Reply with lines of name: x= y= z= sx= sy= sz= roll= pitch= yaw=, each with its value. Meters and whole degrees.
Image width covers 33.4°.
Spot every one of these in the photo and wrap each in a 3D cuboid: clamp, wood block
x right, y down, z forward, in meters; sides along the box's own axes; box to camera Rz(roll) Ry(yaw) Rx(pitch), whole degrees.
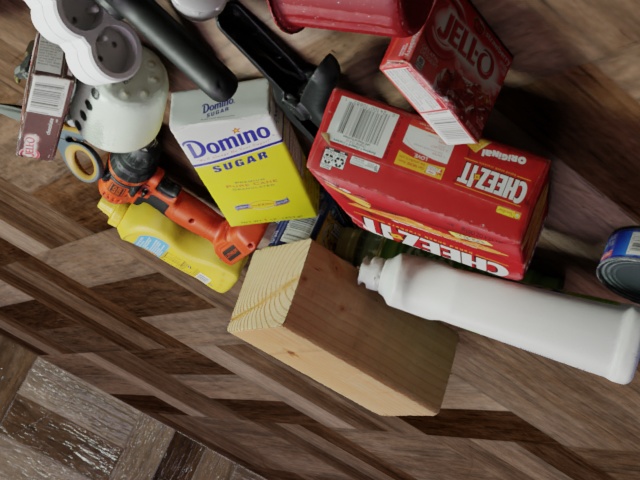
clamp: x=-0.144 y=-0.181 z=0.802 sx=0.209 sy=0.036 sz=0.165 roll=42 pitch=-179 yaw=-25
clamp: x=-0.007 y=-0.115 z=0.846 sx=0.120 sy=0.039 sz=0.171 roll=39 pitch=175 yaw=39
wood block: x=0.027 y=0.090 z=1.032 sx=0.205 sy=0.090 sz=0.091 roll=33 pitch=154 yaw=-31

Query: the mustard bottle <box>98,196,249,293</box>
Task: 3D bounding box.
mustard bottle: x=-0.187 y=-0.003 z=1.325 sx=0.191 sy=0.058 sz=0.096 roll=29 pitch=163 yaw=-12

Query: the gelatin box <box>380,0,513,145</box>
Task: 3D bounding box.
gelatin box: x=0.085 y=-0.117 z=0.704 sx=0.030 sy=0.073 sz=0.089 roll=2 pitch=149 yaw=45

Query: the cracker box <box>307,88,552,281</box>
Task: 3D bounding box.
cracker box: x=0.092 y=-0.034 z=0.835 sx=0.164 sy=0.072 sz=0.213 roll=20 pitch=175 yaw=14

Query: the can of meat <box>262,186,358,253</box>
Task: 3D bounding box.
can of meat: x=-0.007 y=0.001 z=1.089 sx=0.058 sy=0.084 sz=0.102 roll=15 pitch=158 yaw=25

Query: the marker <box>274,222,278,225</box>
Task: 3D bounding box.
marker: x=-0.070 y=-0.043 z=1.136 sx=0.121 sy=0.020 sz=0.020 roll=33 pitch=159 yaw=-31

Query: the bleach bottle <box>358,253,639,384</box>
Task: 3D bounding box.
bleach bottle: x=0.155 y=0.059 z=0.944 sx=0.251 sy=0.068 sz=0.102 roll=15 pitch=180 yaw=13

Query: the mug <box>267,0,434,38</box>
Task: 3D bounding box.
mug: x=0.027 y=-0.165 z=0.648 sx=0.082 sy=0.093 sz=0.117 roll=11 pitch=-177 yaw=21

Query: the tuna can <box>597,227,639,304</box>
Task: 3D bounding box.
tuna can: x=0.277 y=0.024 z=0.889 sx=0.086 sy=0.033 sz=0.086 roll=22 pitch=160 yaw=8

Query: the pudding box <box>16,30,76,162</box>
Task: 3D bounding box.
pudding box: x=-0.243 y=-0.139 z=0.953 sx=0.039 sy=0.090 sz=0.114 roll=10 pitch=142 yaw=-20

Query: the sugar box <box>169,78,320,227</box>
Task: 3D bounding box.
sugar box: x=-0.065 y=-0.075 z=0.978 sx=0.093 sy=0.048 sz=0.176 roll=-7 pitch=152 yaw=12

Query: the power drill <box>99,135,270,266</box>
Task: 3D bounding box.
power drill: x=-0.149 y=-0.049 z=1.173 sx=0.187 sy=0.057 sz=0.185 roll=31 pitch=160 yaw=-11

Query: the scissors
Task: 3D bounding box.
scissors: x=-0.297 y=-0.110 z=1.182 sx=0.202 sy=0.016 sz=0.096 roll=2 pitch=109 yaw=44
